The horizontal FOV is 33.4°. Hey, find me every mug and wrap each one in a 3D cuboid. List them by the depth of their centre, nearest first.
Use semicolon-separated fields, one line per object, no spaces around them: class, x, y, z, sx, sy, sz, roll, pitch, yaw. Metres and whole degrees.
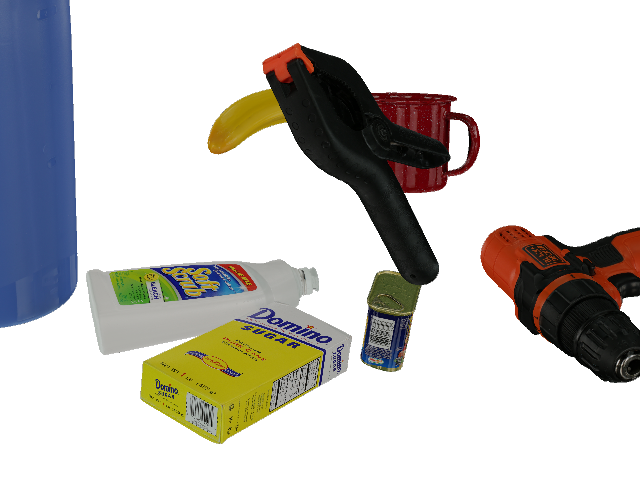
mug;0.084;-0.087;0.945;0.117;0.081;0.093;6;13;23

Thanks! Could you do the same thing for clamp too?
clamp;0.028;-0.050;0.668;0.039;0.120;0.171;-30;-46;31

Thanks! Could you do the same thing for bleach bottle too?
bleach bottle;-0.128;0.060;1.189;0.250;0.068;0.103;-10;35;-14

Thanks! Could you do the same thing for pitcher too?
pitcher;-0.224;-0.066;0.671;0.149;0.243;0.145;-4;26;-11

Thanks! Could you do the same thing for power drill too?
power drill;0.228;0.029;0.748;0.187;0.057;0.184;-9;28;-15

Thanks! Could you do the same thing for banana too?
banana;-0.043;-0.128;1.104;0.197;0.037;0.070;-11;52;-37

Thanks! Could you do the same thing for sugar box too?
sugar box;-0.061;0.109;0.931;0.093;0.048;0.175;23;31;31

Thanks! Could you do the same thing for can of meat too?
can of meat;0.083;0.097;1.282;0.057;0.084;0.102;12;25;7
